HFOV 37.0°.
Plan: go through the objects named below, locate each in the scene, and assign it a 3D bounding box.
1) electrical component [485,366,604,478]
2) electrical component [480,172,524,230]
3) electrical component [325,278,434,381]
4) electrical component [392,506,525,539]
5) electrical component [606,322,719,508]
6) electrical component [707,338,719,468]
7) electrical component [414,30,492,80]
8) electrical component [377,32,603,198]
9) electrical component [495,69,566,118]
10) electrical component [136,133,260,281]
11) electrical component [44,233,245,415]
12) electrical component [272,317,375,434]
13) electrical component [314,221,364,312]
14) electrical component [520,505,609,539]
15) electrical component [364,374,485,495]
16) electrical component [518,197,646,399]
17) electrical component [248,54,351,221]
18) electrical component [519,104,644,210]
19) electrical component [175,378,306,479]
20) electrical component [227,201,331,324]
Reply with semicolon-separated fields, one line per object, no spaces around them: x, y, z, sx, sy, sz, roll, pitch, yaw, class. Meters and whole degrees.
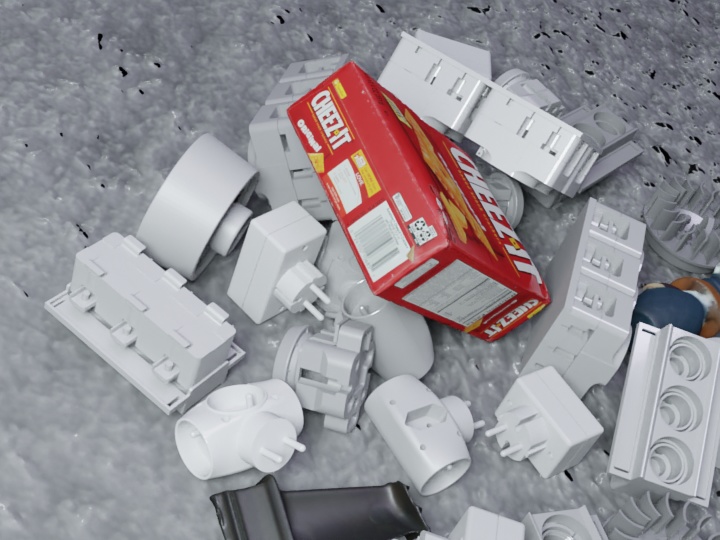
0.128;0.119;0.805;0.077;0.047;0.065;-15;55;-35;electrical component
0.109;-0.059;0.965;0.057;0.058;0.078;-2;24;-30;electrical component
0.007;0.044;0.814;0.079;0.077;0.043;6;49;40;electrical component
0.052;0.187;0.676;0.076;0.083;0.047;20;42;-4;electrical component
0.231;0.112;0.819;0.079;0.063;0.121;20;67;-5;electrical component
0.308;0.105;0.889;0.108;0.060;0.108;12;44;-12;electrical component
0.079;-0.193;1.086;0.096;0.061;0.061;15;43;-9;electrical component
0.115;-0.134;0.970;0.186;0.060;0.105;34;10;20;electrical component
0.164;-0.168;1.103;0.078;0.058;0.057;-22;61;-39;electrical component
-0.117;-0.042;0.818;0.060;0.108;0.108;32;43;0;electrical component
-0.148;0.034;0.756;0.121;0.063;0.079;38;44;15;electrical component
-0.027;0.071;0.769;0.057;0.078;0.058;13;15;16;electrical component
0.000;0.000;0.865;0.080;0.051;0.080;13;44;-12;electrical component
0.127;0.194;0.717;0.081;0.063;0.042;0;47;-24;electrical component
0.055;0.114;0.780;0.079;0.043;0.077;-14;54;-33;electrical component
0.191;0.025;0.895;0.062;0.089;0.150;25;42;1;electrical component
-0.042;-0.111;0.905;0.062;0.089;0.150;-6;29;15;electrical component
0.214;-0.111;1.062;0.079;0.063;0.121;42;45;19;electrical component
-0.069;0.110;0.715;0.077;0.044;0.079;-21;25;-38;electrical component
-0.051;0.007;0.812;0.076;0.083;0.047;43;45;20;electrical component
